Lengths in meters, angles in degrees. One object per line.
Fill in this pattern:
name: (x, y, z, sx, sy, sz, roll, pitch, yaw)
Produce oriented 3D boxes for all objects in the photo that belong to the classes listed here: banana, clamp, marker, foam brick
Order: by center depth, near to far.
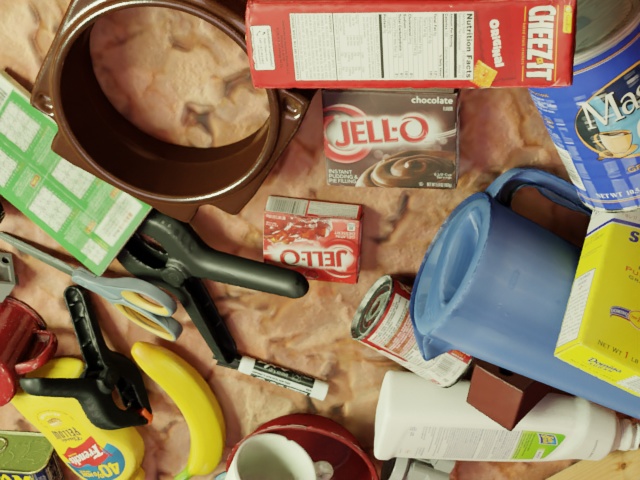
clamp: (-0.118, 0.021, 0.985, 0.210, 0.036, 0.165, 41, 135, -13)
foam brick: (0.180, 0.127, 0.989, 0.053, 0.078, 0.051, 30, 134, 27)
clamp: (-0.222, 0.128, 1.070, 0.039, 0.120, 0.171, 1, 151, 32)
marker: (-0.051, 0.135, 1.079, 0.121, 0.020, 0.020, 19, 126, -4)
banana: (-0.138, 0.180, 1.107, 0.069, 0.037, 0.198, -18, 121, -10)

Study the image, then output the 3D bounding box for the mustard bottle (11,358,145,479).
mustard bottle: (-0.244, 0.212, 1.144, 0.096, 0.058, 0.191, -15, 123, 26)

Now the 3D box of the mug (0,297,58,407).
mug: (-0.320, 0.115, 1.072, 0.117, 0.081, 0.093, -3, 125, 12)

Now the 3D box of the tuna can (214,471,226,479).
tuna can: (-0.084, 0.295, 1.192, 0.086, 0.033, 0.086, 5, 126, 6)

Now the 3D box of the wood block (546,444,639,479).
wood block: (0.292, 0.279, 1.080, 0.090, 0.090, 0.206, 40, 123, -19)

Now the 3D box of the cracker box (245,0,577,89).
cracker box: (0.066, -0.174, 0.745, 0.214, 0.164, 0.072, 1, 128, 9)

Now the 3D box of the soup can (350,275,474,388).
soup can: (0.089, 0.086, 0.989, 0.102, 0.068, 0.069, 30, 125, -13)

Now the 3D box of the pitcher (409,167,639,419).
pitcher: (0.213, 0.056, 0.919, 0.242, 0.145, 0.149, 24, 138, -12)

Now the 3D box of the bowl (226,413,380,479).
bowl: (-0.015, 0.234, 1.122, 0.162, 0.055, 0.162, 5, 126, 6)

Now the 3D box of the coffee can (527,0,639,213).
coffee can: (0.218, -0.106, 0.806, 0.103, 0.102, 0.140, -20, 120, 22)

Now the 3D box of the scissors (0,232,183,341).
scissors: (-0.213, 0.033, 1.008, 0.201, 0.016, 0.096, 34, 151, -9)

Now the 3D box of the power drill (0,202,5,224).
power drill: (-0.408, -0.023, 1.005, 0.184, 0.057, 0.188, 35, 121, -11)

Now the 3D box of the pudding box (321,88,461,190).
pudding box: (0.059, -0.090, 0.884, 0.113, 0.039, 0.090, 1, 125, 8)

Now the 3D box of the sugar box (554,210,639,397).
sugar box: (0.256, 0.031, 0.855, 0.093, 0.176, 0.048, 26, 156, -9)

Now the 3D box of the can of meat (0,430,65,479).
can of meat: (-0.341, 0.264, 1.201, 0.102, 0.057, 0.084, 2, 129, 9)

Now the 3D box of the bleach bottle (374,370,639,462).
bleach bottle: (0.183, 0.183, 1.046, 0.251, 0.068, 0.103, 6, 144, -1)

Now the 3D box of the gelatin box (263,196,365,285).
gelatin box: (-0.006, 0.001, 0.967, 0.089, 0.030, 0.073, 6, 127, 6)
